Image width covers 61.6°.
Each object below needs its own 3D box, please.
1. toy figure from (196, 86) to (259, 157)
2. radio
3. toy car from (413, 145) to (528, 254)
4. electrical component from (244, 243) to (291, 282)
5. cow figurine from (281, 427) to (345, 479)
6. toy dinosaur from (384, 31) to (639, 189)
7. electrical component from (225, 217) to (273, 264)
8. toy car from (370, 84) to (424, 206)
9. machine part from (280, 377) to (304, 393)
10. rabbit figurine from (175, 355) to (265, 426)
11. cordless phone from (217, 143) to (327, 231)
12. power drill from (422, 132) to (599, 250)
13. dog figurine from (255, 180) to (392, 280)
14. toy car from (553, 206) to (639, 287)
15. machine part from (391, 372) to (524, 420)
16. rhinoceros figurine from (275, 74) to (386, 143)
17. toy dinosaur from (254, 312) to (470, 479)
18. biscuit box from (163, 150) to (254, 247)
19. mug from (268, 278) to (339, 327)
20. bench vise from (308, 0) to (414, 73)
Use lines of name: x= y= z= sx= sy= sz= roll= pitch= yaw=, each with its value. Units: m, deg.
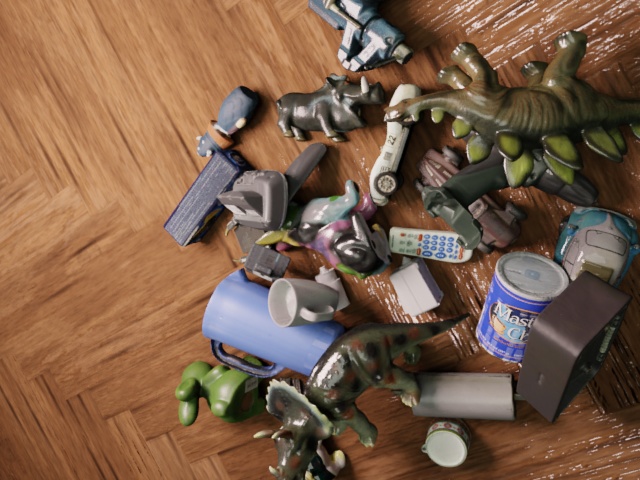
toy figure: x=-0.171 y=-0.209 z=0.984 sx=0.057 sy=0.064 sz=0.154 roll=29 pitch=120 yaw=-27
radio: x=0.356 y=0.155 z=0.765 sx=0.131 sy=0.229 sz=0.073 roll=-38 pitch=54 yaw=-17
toy car: x=0.238 y=-0.066 z=0.866 sx=0.202 sy=0.053 sz=0.089 roll=45 pitch=115 yaw=6
electrical component: x=-0.093 y=0.040 z=0.933 sx=0.075 sy=0.119 sz=0.047 roll=22 pitch=77 yaw=2
cow figurine: x=-0.029 y=0.395 z=1.030 sx=0.068 sy=0.098 sz=0.167 roll=-36 pitch=87 yaw=29
toy dinosaur: x=0.326 y=-0.177 z=0.751 sx=0.472 sy=0.105 sz=0.198 roll=-5 pitch=77 yaw=0
electrical component: x=-0.133 y=-0.001 z=1.018 sx=0.078 sy=0.045 sz=0.102 roll=-14 pitch=95 yaw=23
toy car: x=0.123 y=-0.153 z=0.878 sx=0.056 sy=0.073 sz=0.201 roll=19 pitch=106 yaw=12
machine part: x=-0.029 y=0.282 z=0.994 sx=0.084 sy=0.138 sz=0.039 roll=5 pitch=71 yaw=22
rabbit figurine: x=-0.214 y=0.301 z=1.066 sx=0.170 sy=0.159 sz=0.121 roll=10 pitch=115 yaw=34
cordless phone: x=-0.077 y=-0.107 z=0.947 sx=0.088 sy=0.184 sz=0.147 roll=48 pitch=159 yaw=-27
power drill: x=0.270 y=-0.080 z=0.792 sx=0.207 sy=0.086 sz=0.232 roll=-42 pitch=78 yaw=-11
dog figurine: x=-0.002 y=-0.003 z=0.932 sx=0.219 sy=0.108 sz=0.191 roll=-22 pitch=72 yaw=27
toy car: x=0.401 y=0.033 z=0.798 sx=0.109 sy=0.103 sz=0.161 roll=21 pitch=105 yaw=16
machine part: x=0.243 y=0.264 z=0.915 sx=0.243 sy=0.079 sz=0.079 roll=-5 pitch=99 yaw=20
rhinoceros figurine: x=0.017 y=-0.222 z=0.910 sx=0.190 sy=0.073 sz=0.112 roll=-3 pitch=89 yaw=23
toy dinosaur: x=0.058 y=0.217 z=0.880 sx=0.405 sy=0.131 sz=0.192 roll=-49 pitch=121 yaw=-6
biscuit box: x=-0.213 y=-0.079 z=1.024 sx=0.063 sy=0.059 sz=0.202 roll=45 pitch=112 yaw=8
mug: x=-0.015 y=0.106 z=0.905 sx=0.110 sy=0.107 sz=0.080 roll=16 pitch=102 yaw=49
bench vise: x=0.081 y=-0.384 z=0.813 sx=0.224 sy=0.129 sz=0.240 roll=53 pitch=133 yaw=24
